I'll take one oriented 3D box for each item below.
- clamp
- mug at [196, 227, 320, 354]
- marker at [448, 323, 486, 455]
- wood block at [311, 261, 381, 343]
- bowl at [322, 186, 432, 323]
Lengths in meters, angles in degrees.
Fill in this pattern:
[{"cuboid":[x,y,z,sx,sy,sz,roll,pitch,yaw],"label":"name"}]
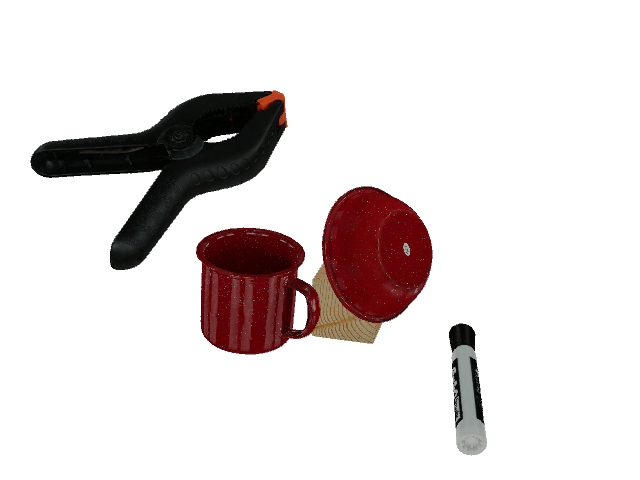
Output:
[{"cuboid":[-0.102,-0.058,0.705,0.171,0.039,0.120,-36,62,-30],"label":"clamp"},{"cuboid":[-0.052,0.048,0.920,0.117,0.081,0.093,17,29,24],"label":"mug"},{"cuboid":[0.098,0.096,0.717,0.020,0.020,0.121,0,32,4],"label":"marker"},{"cuboid":[0.055,0.060,1.529,0.091,0.090,0.206,6,21,11],"label":"wood block"},{"cuboid":[0.079,0.013,1.231,0.161,0.162,0.055,0,-7,-43],"label":"bowl"}]
